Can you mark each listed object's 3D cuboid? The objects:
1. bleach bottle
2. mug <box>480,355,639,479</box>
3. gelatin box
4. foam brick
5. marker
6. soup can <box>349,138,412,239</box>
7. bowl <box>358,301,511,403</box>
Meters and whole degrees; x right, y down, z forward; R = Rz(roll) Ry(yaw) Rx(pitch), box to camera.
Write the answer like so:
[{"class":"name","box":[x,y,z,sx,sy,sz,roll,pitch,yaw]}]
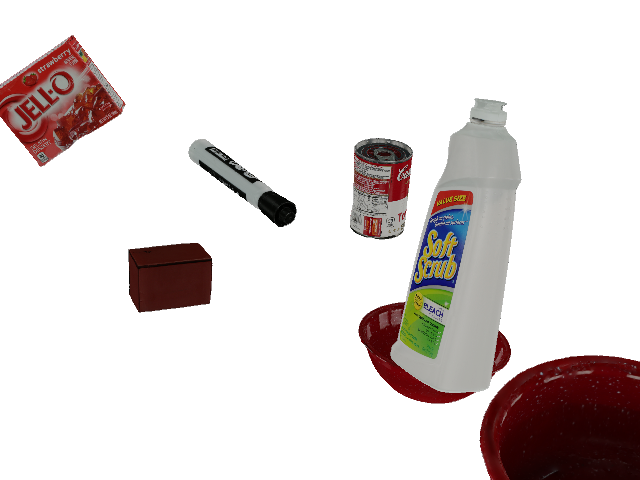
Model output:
[{"class":"bleach bottle","box":[0.124,0.001,0.938,0.068,0.251,0.103,1,15,-27]},{"class":"mug","box":[0.113,0.103,0.382,0.117,0.081,0.093,5,37,8]},{"class":"gelatin box","box":[-0.221,-0.116,0.891,0.089,0.073,0.030,-31,21,11]},{"class":"foam brick","box":[-0.156,0.037,1.103,0.078,0.051,0.053,-6,21,-20]},{"class":"marker","box":[-0.055,-0.041,0.751,0.020,0.020,0.121,0,26,-40]},{"class":"soup can","box":[0.070,-0.060,1.258,0.068,0.102,0.068,3,28,-2]},{"class":"bowl","box":[0.118,0.126,1.135,0.162,0.055,0.162,5,24,-3]}]
